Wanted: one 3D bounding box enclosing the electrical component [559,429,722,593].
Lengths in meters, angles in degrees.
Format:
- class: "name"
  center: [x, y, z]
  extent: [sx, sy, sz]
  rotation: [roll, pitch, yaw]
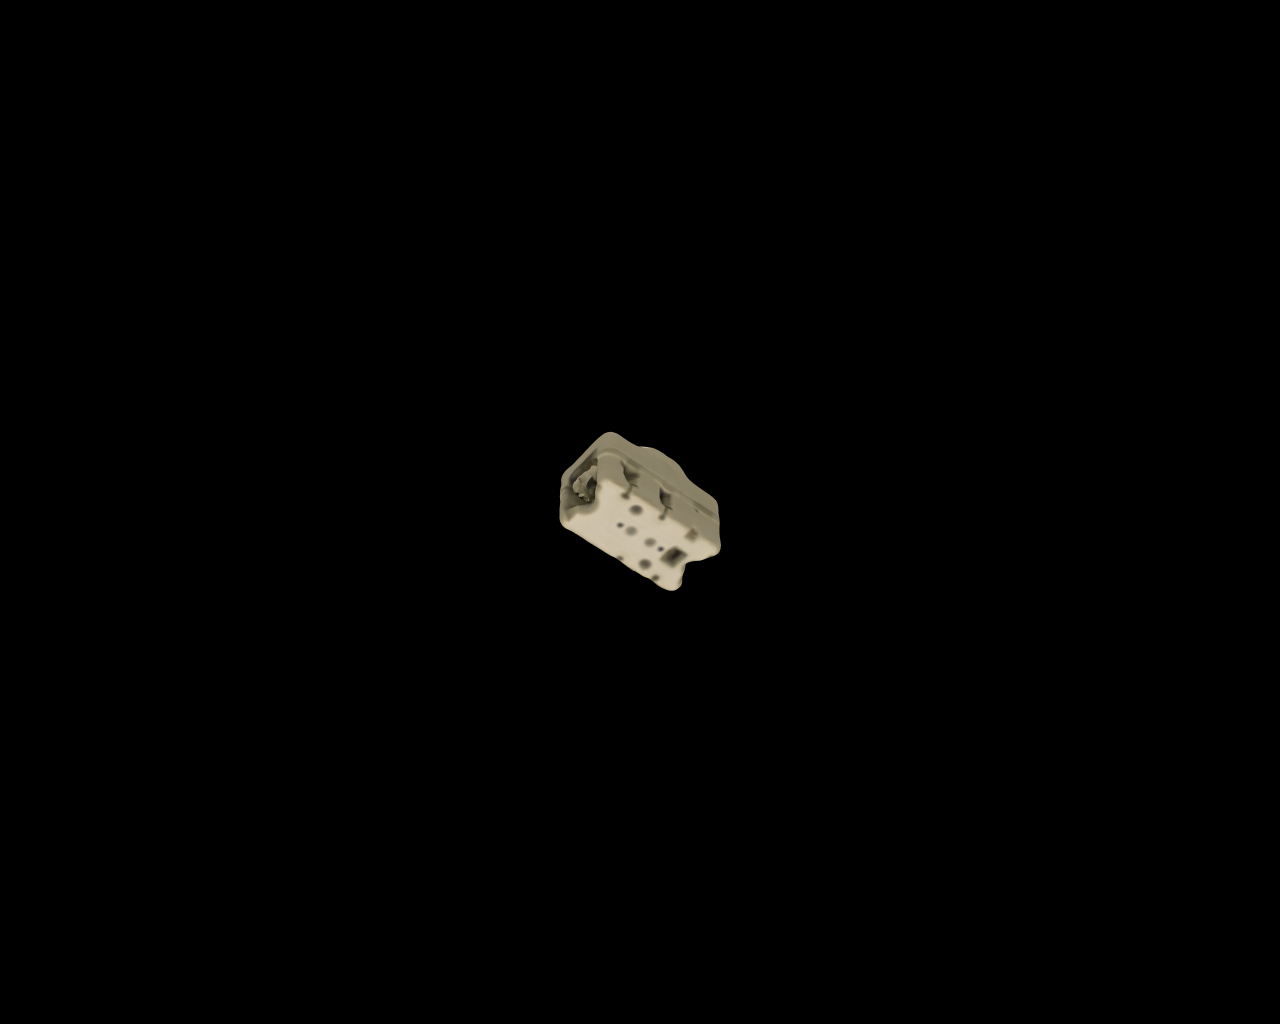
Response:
- class: "electrical component"
  center: [0.001, -0.003, 0.650]
  extent: [0.089, 0.056, 0.050]
  rotation: [33, -58, -24]
